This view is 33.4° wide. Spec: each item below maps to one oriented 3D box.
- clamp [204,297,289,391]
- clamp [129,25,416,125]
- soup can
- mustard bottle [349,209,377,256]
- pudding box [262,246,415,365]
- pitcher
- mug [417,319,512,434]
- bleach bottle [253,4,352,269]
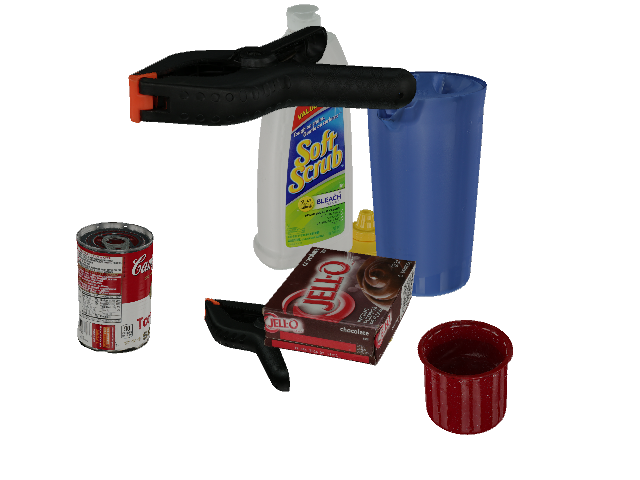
[{"bbox_3d":[-0.062,0.111,1.215,0.210,0.036,0.164,15,22,30],"label":"clamp"},{"bbox_3d":[-0.040,-0.103,0.662,0.171,0.039,0.120,-6,23,-21],"label":"clamp"},{"bbox_3d":[-0.187,0.043,0.965,0.068,0.102,0.068,4,21,-2],"label":"soup can"},{"bbox_3d":[0.054,0.050,1.403,0.096,0.192,0.058,-4,25,-16],"label":"mustard bottle"},{"bbox_3d":[0.017,0.048,0.824,0.090,0.039,0.113,9,25,17],"label":"pudding box"},{"bbox_3d":[0.125,-0.068,1.216,0.149,0.243,0.145,-5,22,-8],"label":"pitcher"},{"bbox_3d":[0.150,0.133,1.077,0.093,0.081,0.117,9,35,22],"label":"mug"},{"bbox_3d":[-0.020,-0.100,1.033,0.102,0.251,0.068,-14,30,-20],"label":"bleach bottle"}]
